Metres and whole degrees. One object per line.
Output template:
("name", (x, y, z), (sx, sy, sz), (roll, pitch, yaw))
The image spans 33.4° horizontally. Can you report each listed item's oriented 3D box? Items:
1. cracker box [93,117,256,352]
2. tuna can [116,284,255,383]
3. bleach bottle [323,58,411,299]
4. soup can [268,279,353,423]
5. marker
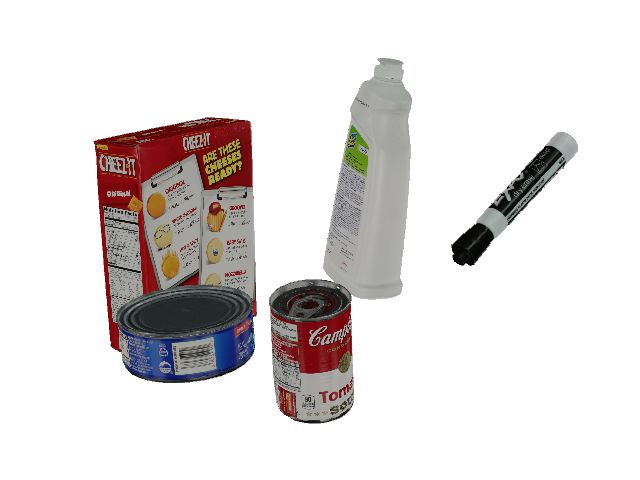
("cracker box", (-0.142, -0.007, 1.076), (0.072, 0.214, 0.163), (9, 18, 35))
("tuna can", (-0.084, 0.058, 0.674), (0.086, 0.034, 0.086), (-4, 17, 1))
("bleach bottle", (0.061, -0.070, 1.160), (0.068, 0.251, 0.103), (-3, 23, -29))
("soup can", (-0.007, 0.093, 0.893), (0.068, 0.102, 0.068), (-2, 25, 1))
("marker", (0.127, -0.027, 0.699), (0.121, 0.020, 0.020), (-45, 20, -21))
